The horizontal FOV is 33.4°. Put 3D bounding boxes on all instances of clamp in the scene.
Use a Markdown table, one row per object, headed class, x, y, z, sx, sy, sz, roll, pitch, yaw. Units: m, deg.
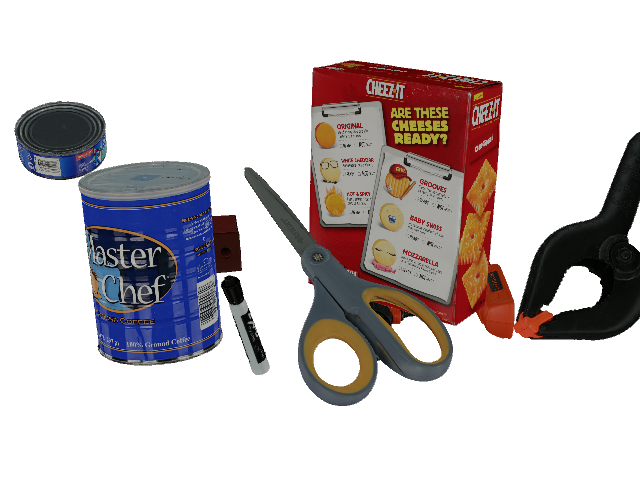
| class | x | y | z | sx | sy | sz | roll | pitch | yaw |
| --- | --- | --- | --- | --- | --- | --- | --- | --- | --- |
| clamp | 0.208 | 0.018 | 0.711 | 0.120 | 0.171 | 0.039 | 43 | -11 | 14 |

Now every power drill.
| class | x | y | z | sx | sy | sz | roll | pitch | yaw |
| --- | --- | --- | --- | --- | --- | --- | --- | --- | --- |
| power drill | 0.122 | 0.077 | 1.215 | 0.187 | 0.057 | 0.184 | 0 | 28 | -1 |

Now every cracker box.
| class | x | y | z | sx | sy | sz | roll | pitch | yaw |
| --- | --- | --- | --- | --- | --- | --- | --- | --- | --- |
| cracker box | 0.074 | -0.048 | 0.977 | 0.164 | 0.214 | 0.071 | 15 | 24 | 32 |

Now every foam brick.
| class | x | y | z | sx | sy | sz | roll | pitch | yaw |
| --- | --- | --- | --- | --- | --- | --- | --- | --- | --- |
| foam brick | -0.135 | 0.005 | 1.265 | 0.078 | 0.053 | 0.051 | -5 | 27 | -5 |

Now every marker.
| class | x | y | z | sx | sy | sz | roll | pitch | yaw |
| --- | --- | --- | --- | --- | --- | --- | --- | --- | --- |
| marker | -0.075 | 0.084 | 1.061 | 0.020 | 0.121 | 0.020 | -11 | 35 | 7 |

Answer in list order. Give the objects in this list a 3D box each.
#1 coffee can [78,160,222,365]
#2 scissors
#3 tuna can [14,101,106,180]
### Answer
| class | x | y | z | sx | sy | sz | roll | pitch | yaw |
| --- | --- | --- | --- | --- | --- | --- | --- | --- | --- |
| coffee can | -0.134 | 0.016 | 0.855 | 0.103 | 0.140 | 0.103 | -3 | 17 | 1 |
| scissors | -0.010 | 0.028 | 0.644 | 0.096 | 0.016 | 0.202 | -36 | 57 | -29 |
| tuna can | -0.251 | -0.097 | 1.036 | 0.086 | 0.034 | 0.086 | 2 | 42 | -2 |
